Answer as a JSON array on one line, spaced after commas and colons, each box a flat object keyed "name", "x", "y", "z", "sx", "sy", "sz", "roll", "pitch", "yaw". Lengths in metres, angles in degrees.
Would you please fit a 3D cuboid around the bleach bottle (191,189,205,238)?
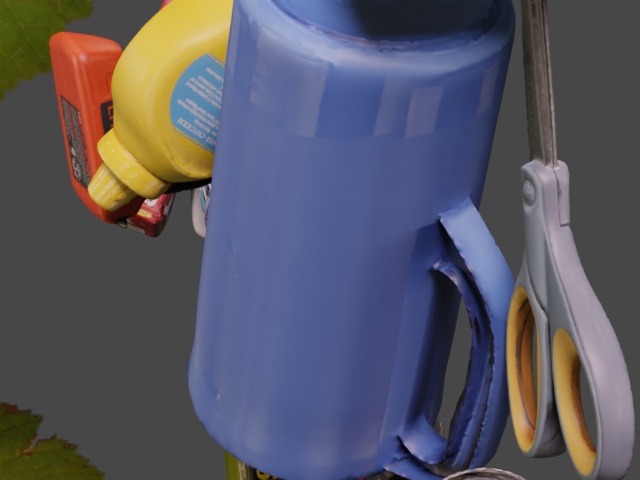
[{"name": "bleach bottle", "x": -0.071, "y": -0.064, "z": 1.018, "sx": 0.251, "sy": 0.102, "sz": 0.068, "roll": -104, "pitch": 21, "yaw": -71}]

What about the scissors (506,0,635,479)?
[{"name": "scissors", "x": 0.084, "y": -0.004, "z": 0.365, "sx": 0.096, "sy": 0.016, "sz": 0.202, "roll": -119, "pitch": 25, "yaw": -64}]

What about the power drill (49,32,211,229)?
[{"name": "power drill", "x": -0.052, "y": -0.094, "z": 0.605, "sx": 0.057, "sy": 0.187, "sz": 0.184, "roll": 36, "pitch": 134, "yaw": 55}]

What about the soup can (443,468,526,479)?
[{"name": "soup can", "x": 0.057, "y": 0.137, "z": 0.449, "sx": 0.102, "sy": 0.068, "sz": 0.068, "roll": 112, "pitch": 150, "yaw": -69}]

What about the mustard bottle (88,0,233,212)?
[{"name": "mustard bottle", "x": -0.044, "y": -0.085, "z": 0.519, "sx": 0.058, "sy": 0.192, "sz": 0.096, "roll": 52, "pitch": -167, "yaw": 29}]

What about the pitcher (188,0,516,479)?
[{"name": "pitcher", "x": 0.017, "y": -0.005, "z": 0.475, "sx": 0.145, "sy": 0.149, "sz": 0.243, "roll": -85, "pitch": 2, "yaw": -46}]

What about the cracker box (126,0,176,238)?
[{"name": "cracker box", "x": -0.125, "y": -0.114, "z": 0.907, "sx": 0.164, "sy": 0.072, "sz": 0.213, "roll": 154, "pitch": 138, "yaw": -82}]

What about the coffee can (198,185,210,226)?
[{"name": "coffee can", "x": -0.038, "y": -0.036, "z": 0.780, "sx": 0.140, "sy": 0.102, "sz": 0.103, "roll": -107, "pitch": 15, "yaw": -45}]

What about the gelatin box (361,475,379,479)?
[{"name": "gelatin box", "x": 0.010, "y": 0.100, "z": 0.609, "sx": 0.073, "sy": 0.030, "sz": 0.089, "roll": 37, "pitch": 122, "yaw": 20}]

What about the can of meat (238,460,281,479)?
[{"name": "can of meat", "x": -0.028, "y": 0.156, "z": 0.889, "sx": 0.057, "sy": 0.084, "sz": 0.102, "roll": -166, "pitch": 71, "yaw": -79}]
